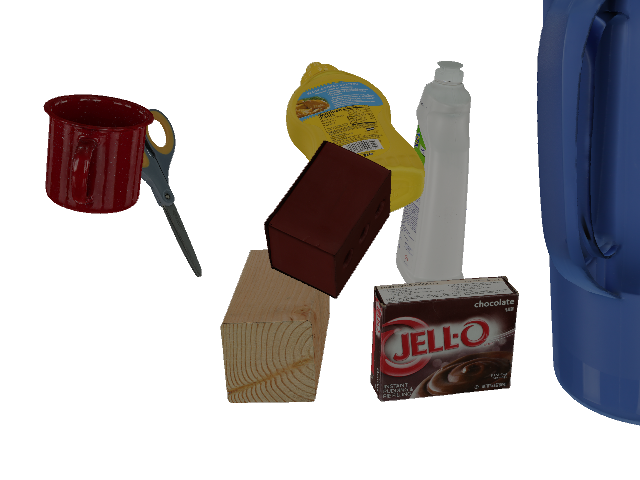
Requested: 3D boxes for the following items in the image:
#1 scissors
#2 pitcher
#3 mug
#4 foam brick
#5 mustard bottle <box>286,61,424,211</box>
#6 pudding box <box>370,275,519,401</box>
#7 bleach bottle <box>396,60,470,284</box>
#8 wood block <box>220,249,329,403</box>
[{"bbox_3d":[-0.169,-0.065,1.206,0.016,0.201,0.096,-20,20,43],"label":"scissors"},{"bbox_3d":[0.167,-0.030,0.528,0.149,0.243,0.145,-4,21,-1],"label":"pitcher"},{"bbox_3d":[-0.195,-0.070,0.918,0.093,0.081,0.117,8,23,-6],"label":"mug"},{"bbox_3d":[0.006,-0.014,0.686,0.051,0.078,0.053,24,-29,18],"label":"foam brick"},{"bbox_3d":[0.020,-0.103,0.972,0.096,0.058,0.192,-13,46,-9],"label":"mustard bottle"},{"bbox_3d":[0.098,0.078,0.856,0.113,0.090,0.039,-6,28,-11],"label":"pudding box"},{"bbox_3d":[0.133,-0.073,1.196,0.068,0.251,0.102,-1,25,-12],"label":"bleach bottle"},{"bbox_3d":[-0.042,0.085,1.138,0.091,0.090,0.206,-2,20,5],"label":"wood block"}]
